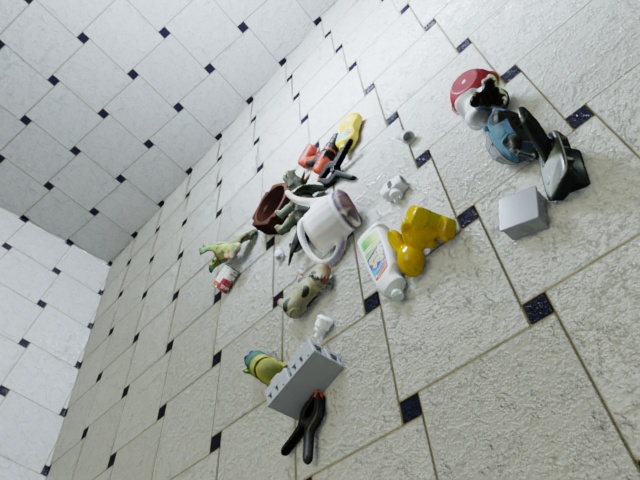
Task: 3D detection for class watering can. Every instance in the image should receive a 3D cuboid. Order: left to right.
[{"bbox_3d":[0.005,-0.083,1.654,0.222,0.355,0.103,-38,-35,21],"label":"watering can"}]

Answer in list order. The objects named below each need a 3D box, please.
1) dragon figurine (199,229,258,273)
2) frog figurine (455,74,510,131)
[{"bbox_3d":[-0.364,0.022,2.156,0.242,0.121,0.414,-24,12,5],"label":"dragon figurine"},{"bbox_3d":[0.433,-0.359,1.397,0.122,0.139,0.158,17,-11,-3],"label":"frog figurine"}]
